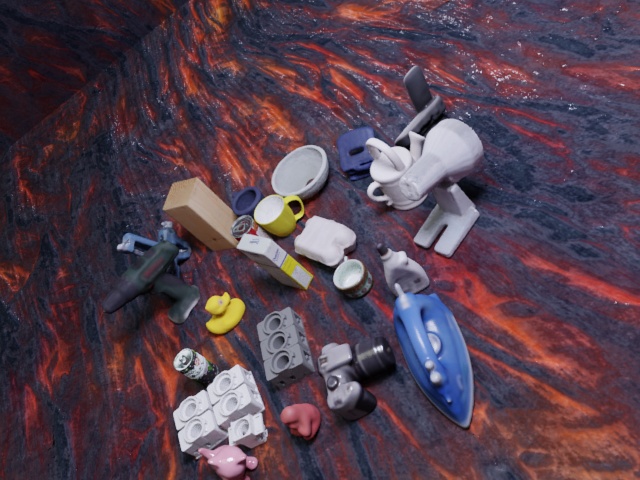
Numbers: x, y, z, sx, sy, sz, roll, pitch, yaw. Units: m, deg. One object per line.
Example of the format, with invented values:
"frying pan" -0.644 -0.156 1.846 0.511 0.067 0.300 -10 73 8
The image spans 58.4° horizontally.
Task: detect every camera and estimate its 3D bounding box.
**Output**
"camera" 0.072 0.248 1.099 0.136 0.101 0.143 -27 46 15

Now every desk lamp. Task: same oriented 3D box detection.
"desk lamp" 0.250 -0.108 1.166 0.117 0.214 0.203 23 73 43

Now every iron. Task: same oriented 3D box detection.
"iron" 0.196 0.197 1.023 0.118 0.142 0.258 -30 45 13

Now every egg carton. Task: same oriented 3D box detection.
"egg carton" 0.012 0.005 1.349 0.149 0.070 0.107 19 70 42

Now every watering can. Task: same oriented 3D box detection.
"watering can" 0.167 -0.167 1.283 0.100 0.195 0.173 10 64 40

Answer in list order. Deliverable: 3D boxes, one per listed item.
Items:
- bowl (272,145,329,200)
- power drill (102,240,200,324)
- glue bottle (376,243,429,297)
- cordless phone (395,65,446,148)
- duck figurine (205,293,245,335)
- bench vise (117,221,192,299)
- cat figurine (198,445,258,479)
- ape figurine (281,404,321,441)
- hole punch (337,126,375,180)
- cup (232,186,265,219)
"bowl" -0.040 -0.164 1.511 0.167 0.075 0.167 -18 49 23
"power drill" -0.411 0.126 1.451 0.075 0.209 0.230 15 67 41
"glue bottle" 0.153 0.055 1.138 0.078 0.174 0.037 -29 46 14
"cordless phone" 0.220 -0.311 1.363 0.148 0.186 0.093 -51 45 -8
"duck figurine" -0.243 0.173 1.387 0.104 0.086 0.077 -47 44 -4
"bench vise" -0.457 0.029 1.548 0.121 0.220 0.207 -29 46 13
"cat figurine" -0.184 0.435 1.122 0.127 0.118 0.067 6 62 38
"ape figurine" -0.044 0.348 1.110 0.076 0.092 0.077 -41 44 2
"hole punch" 0.103 -0.218 1.442 0.108 0.091 0.101 -17 50 24
"cup" -0.182 -0.086 1.535 0.117 0.095 0.092 26 75 44
